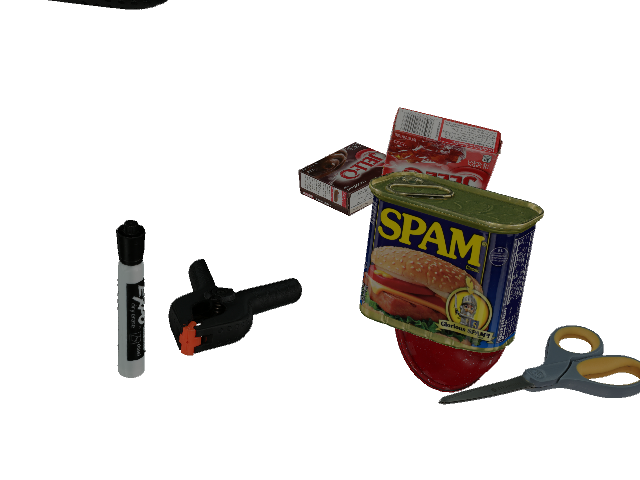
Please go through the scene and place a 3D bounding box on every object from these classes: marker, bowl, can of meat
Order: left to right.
[{"bbox_3d":[-0.128,0.040,0.721,0.020,0.121,0.020,4,31,-3],"label":"marker"},{"bbox_3d":[0.075,0.012,0.643,0.102,0.084,0.057,18,23,29],"label":"can of meat"},{"bbox_3d":[0.157,0.085,1.165,0.161,0.162,0.055,0,-6,-38],"label":"bowl"}]

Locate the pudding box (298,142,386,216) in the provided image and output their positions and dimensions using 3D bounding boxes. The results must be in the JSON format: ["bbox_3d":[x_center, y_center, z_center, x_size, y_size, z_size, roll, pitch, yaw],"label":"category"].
[{"bbox_3d":[0.042,-0.080,1.367,0.090,0.039,0.113,25,43,37],"label":"pudding box"}]

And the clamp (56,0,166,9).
[{"bbox_3d":[-0.086,-0.201,0.696,0.210,0.164,0.036,-32,-15,-10],"label":"clamp"}]

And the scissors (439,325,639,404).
[{"bbox_3d":[0.175,0.102,0.878,0.201,0.016,0.096,2,30,-18],"label":"scissors"}]

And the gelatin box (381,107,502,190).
[{"bbox_3d":[0.099,-0.067,0.889,0.089,0.030,0.073,14,-35,3],"label":"gelatin box"}]

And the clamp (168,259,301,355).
[{"bbox_3d":[-0.105,0.061,1.039,0.120,0.039,0.171,9,19,24],"label":"clamp"}]
